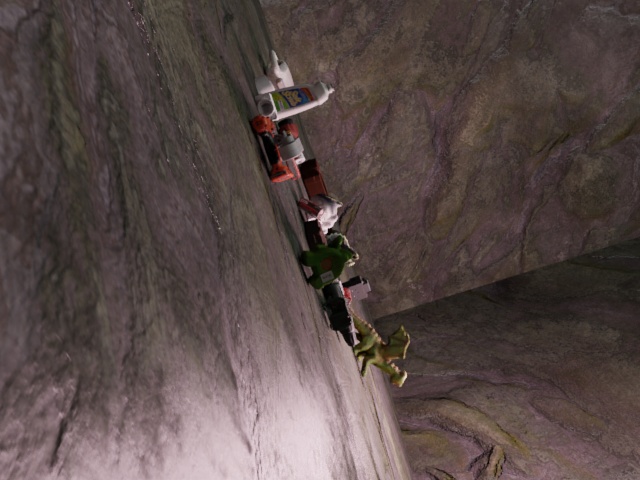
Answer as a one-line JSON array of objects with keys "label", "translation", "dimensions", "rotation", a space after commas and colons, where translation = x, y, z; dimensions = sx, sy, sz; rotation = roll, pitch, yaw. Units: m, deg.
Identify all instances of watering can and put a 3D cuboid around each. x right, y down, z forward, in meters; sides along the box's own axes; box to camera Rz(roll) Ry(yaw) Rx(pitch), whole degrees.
[{"label": "watering can", "translation": [-0.170, -0.681, 2.226], "dimensions": [0.356, 0.104, 0.219], "rotation": [-103, 174, -47]}]

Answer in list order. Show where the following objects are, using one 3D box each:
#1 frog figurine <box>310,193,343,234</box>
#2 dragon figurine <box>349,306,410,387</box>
[{"label": "frog figurine", "translation": [0.006, -0.107, 2.122], "dimensions": [0.159, 0.138, 0.123], "rotation": [-65, 173, 4]}, {"label": "dragon figurine", "translation": [0.248, 0.418, 2.133], "dimensions": [0.122, 0.242, 0.411], "rotation": [-4, 78, -80]}]
